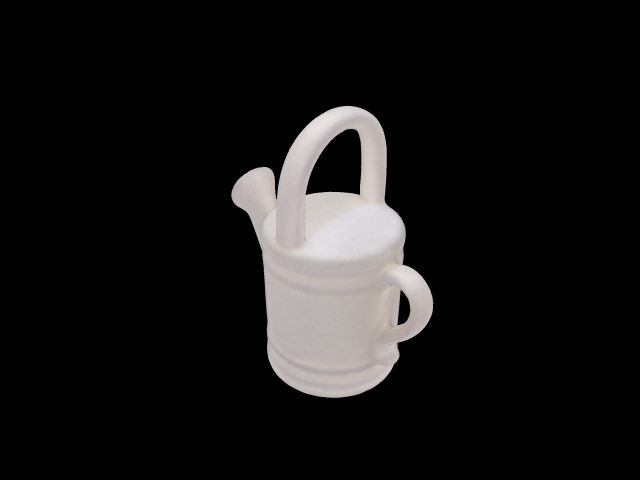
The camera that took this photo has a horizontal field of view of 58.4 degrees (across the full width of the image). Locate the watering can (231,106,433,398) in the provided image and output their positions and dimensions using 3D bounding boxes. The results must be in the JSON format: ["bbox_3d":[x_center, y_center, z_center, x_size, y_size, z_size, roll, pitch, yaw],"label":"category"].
[{"bbox_3d":[0.002,0.002,0.399,0.172,0.194,0.101,13,33,21],"label":"watering can"}]
